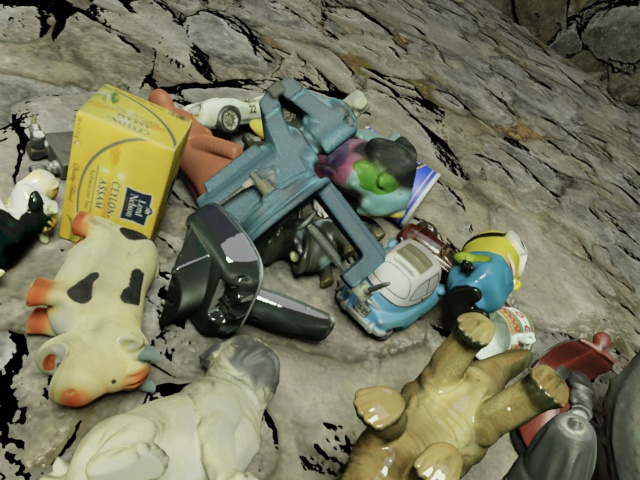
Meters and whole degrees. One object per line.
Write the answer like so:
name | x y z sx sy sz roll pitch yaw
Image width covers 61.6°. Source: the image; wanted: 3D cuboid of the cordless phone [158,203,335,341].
cordless phone | -0.061 0.053 0.550 0.184 0.146 0.089 19 48 -10

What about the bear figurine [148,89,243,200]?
bear figurine | -0.143 -0.105 0.703 0.132 0.120 0.196 -16 51 -46

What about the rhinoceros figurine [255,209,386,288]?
rhinoceros figurine | -0.001 -0.002 0.707 0.190 0.073 0.112 -16 58 -42

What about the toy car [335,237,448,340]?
toy car | 0.100 0.050 0.692 0.109 0.103 0.161 45 39 20

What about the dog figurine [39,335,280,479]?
dog figurine | -0.121 0.152 0.462 0.172 0.121 0.191 21 25 -15

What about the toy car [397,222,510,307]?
toy car | 0.204 0.044 0.804 0.202 0.053 0.089 38 36 12

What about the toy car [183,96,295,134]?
toy car | -0.118 -0.197 0.838 0.074 0.056 0.202 5 18 43

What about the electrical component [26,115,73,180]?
electrical component | -0.310 -0.116 0.661 0.102 0.045 0.078 -10 52 -39

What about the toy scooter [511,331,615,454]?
toy scooter | 0.298 0.179 0.647 0.075 0.135 0.184 34 40 4

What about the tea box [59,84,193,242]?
tea box | -0.208 -0.063 0.568 0.098 0.169 0.068 21 38 -9

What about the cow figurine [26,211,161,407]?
cow figurine | -0.201 0.067 0.503 0.127 0.085 0.195 14 40 -10

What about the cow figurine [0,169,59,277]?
cow figurine | -0.315 -0.011 0.525 0.098 0.068 0.167 43 43 8

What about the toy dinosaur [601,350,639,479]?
toy dinosaur | 0.362 0.226 0.568 0.192 0.131 0.405 15 63 -35

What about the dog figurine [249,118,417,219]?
dog figurine | 0.006 -0.103 0.735 0.219 0.108 0.192 7 20 -8

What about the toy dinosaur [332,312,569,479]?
toy dinosaur | 0.117 0.164 0.498 0.471 0.198 0.105 -12 54 -40

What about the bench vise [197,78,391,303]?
bench vise | -0.003 -0.045 0.590 0.224 0.129 0.240 -38 90 -12

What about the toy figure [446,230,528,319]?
toy figure | 0.214 0.041 0.705 0.089 0.082 0.180 21 36 28

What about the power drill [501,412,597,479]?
power drill | 0.116 0.251 0.407 0.207 0.231 0.086 -30 43 -32

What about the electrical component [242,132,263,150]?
electrical component | -0.084 -0.135 0.842 0.063 0.021 0.094 -5 49 -37
